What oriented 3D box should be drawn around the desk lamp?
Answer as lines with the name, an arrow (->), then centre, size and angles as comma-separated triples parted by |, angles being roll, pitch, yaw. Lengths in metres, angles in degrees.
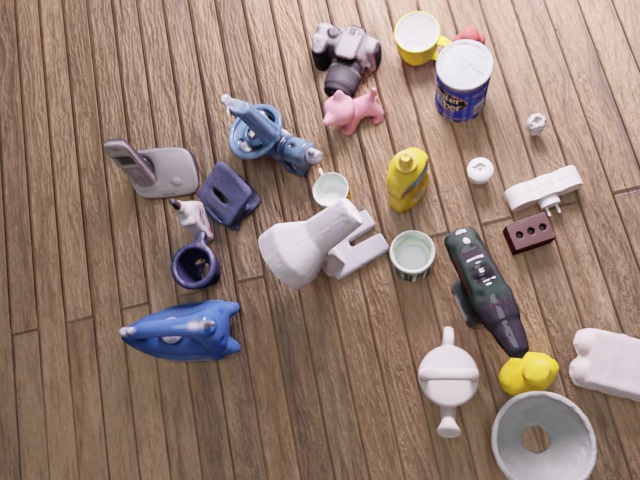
desk lamp -> 0.010, 0.004, 1.041 | 0.203, 0.214, 0.118 | -31, 74, 2

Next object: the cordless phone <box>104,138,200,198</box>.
cordless phone -> -0.335, -0.154, 1.151 | 0.147, 0.185, 0.094 | -7, 76, 8

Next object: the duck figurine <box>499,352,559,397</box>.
duck figurine -> 0.365, 0.233, 0.993 | 0.104, 0.086, 0.077 | -23, 74, 4

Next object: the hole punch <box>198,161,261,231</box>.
hole punch -> -0.188, -0.087, 1.159 | 0.101, 0.091, 0.108 | -45, 74, -3

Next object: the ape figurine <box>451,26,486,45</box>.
ape figurine -> 0.297, -0.392, 1.148 | 0.078, 0.092, 0.076 | -26, 74, 3

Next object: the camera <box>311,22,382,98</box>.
camera -> 0.041, -0.367, 1.181 | 0.143, 0.101, 0.137 | 19, 81, 13

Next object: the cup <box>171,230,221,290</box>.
cup -> -0.232, 0.046, 1.134 | 0.091, 0.095, 0.118 | 7, 78, 11

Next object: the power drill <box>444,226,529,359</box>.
power drill -> 0.280, 0.096, 0.976 | 0.075, 0.208, 0.229 | -24, 74, 4

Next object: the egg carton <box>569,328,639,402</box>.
egg carton -> 0.508, 0.214, 0.981 | 0.150, 0.069, 0.107 | 12, 79, 12

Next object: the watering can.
watering can -> 0.218, 0.236, 0.961 | 0.101, 0.194, 0.173 | -21, 74, 5

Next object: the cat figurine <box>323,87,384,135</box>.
cat figurine -> 0.061, -0.266, 1.145 | 0.128, 0.118, 0.067 | -25, 74, 3

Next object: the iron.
iron -> -0.287, 0.174, 1.089 | 0.258, 0.141, 0.118 | -7, 76, 8

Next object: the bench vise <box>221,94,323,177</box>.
bench vise -> -0.095, -0.215, 1.107 | 0.207, 0.220, 0.121 | 6, 78, 11

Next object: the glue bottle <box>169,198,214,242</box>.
glue bottle -> -0.254, -0.049, 1.119 | 0.037, 0.173, 0.078 | -17, 74, 6

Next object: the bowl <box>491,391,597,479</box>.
bowl -> 0.372, 0.341, 0.972 | 0.167, 0.075, 0.167 | -2, 77, 9
